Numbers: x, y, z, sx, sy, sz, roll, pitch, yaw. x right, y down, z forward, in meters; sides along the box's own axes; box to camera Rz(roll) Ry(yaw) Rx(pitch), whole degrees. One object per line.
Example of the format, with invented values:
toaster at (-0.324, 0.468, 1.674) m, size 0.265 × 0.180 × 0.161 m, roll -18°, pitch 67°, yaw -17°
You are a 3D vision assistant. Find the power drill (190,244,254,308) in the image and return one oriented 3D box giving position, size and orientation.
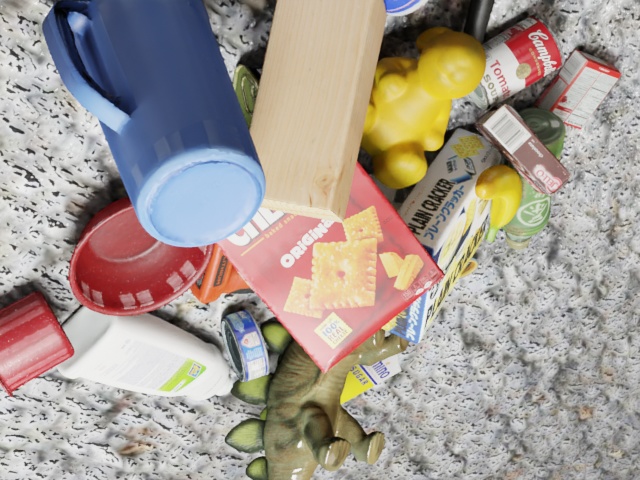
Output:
power drill at (-0.052, 0.008, 1.239) m, size 0.187 × 0.057 × 0.185 m, roll 2°, pitch 121°, yaw -33°

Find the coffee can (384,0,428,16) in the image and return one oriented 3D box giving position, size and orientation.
coffee can at (0.038, -0.279, 0.983) m, size 0.140 × 0.103 × 0.103 m, roll 16°, pitch 119°, yaw -42°

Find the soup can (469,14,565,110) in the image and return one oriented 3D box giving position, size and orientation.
soup can at (0.214, -0.200, 1.204) m, size 0.102 × 0.068 × 0.068 m, roll -31°, pitch 140°, yaw -3°

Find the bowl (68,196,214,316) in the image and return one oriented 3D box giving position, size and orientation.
bowl at (-0.197, 0.005, 1.142) m, size 0.162 × 0.055 × 0.162 m, roll -18°, pitch 137°, yaw -18°

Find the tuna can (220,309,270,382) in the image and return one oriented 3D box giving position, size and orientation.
tuna can at (-0.093, 0.130, 1.309) m, size 0.033 × 0.086 × 0.086 m, roll -17°, pitch 137°, yaw -17°

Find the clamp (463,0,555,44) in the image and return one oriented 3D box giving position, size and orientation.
clamp at (0.180, -0.276, 1.128) m, size 0.120 × 0.039 × 0.171 m, roll -43°, pitch 135°, yaw -4°

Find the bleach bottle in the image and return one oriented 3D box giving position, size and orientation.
bleach bottle at (-0.196, 0.147, 1.278) m, size 0.103 × 0.068 × 0.250 m, roll -42°, pitch 141°, yaw 12°

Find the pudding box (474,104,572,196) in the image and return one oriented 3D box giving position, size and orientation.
pudding box at (0.229, -0.102, 1.210) m, size 0.039 × 0.113 × 0.090 m, roll -41°, pitch -177°, yaw 4°

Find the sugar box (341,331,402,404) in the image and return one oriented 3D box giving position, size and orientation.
sugar box at (0.024, 0.185, 1.471) m, size 0.176 × 0.048 × 0.093 m, roll -26°, pitch 139°, yaw -7°

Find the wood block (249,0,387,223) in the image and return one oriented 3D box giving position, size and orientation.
wood block at (-0.005, -0.129, 0.982) m, size 0.090 × 0.091 × 0.206 m, roll 33°, pitch 68°, yaw -79°

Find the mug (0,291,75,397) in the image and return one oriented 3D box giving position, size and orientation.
mug at (-0.317, 0.110, 1.150) m, size 0.081 × 0.093 × 0.117 m, roll -30°, pitch 171°, yaw -13°

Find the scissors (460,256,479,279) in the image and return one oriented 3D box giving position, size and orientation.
scissors at (0.133, 0.027, 1.413) m, size 0.201 × 0.016 × 0.096 m, roll -3°, pitch 129°, yaw -31°

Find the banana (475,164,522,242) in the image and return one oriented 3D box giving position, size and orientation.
banana at (0.210, -0.052, 1.241) m, size 0.197 × 0.037 × 0.069 m, roll 50°, pitch 58°, yaw -69°

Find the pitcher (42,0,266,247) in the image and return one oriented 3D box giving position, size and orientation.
pitcher at (-0.139, -0.114, 0.920) m, size 0.149 × 0.243 × 0.145 m, roll -18°, pitch 139°, yaw -9°

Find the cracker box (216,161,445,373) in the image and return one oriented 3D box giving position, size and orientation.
cracker box at (0.000, 0.002, 1.085) m, size 0.164 × 0.072 × 0.213 m, roll -38°, pitch 104°, yaw 3°

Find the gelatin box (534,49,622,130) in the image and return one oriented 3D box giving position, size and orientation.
gelatin box at (0.318, -0.185, 1.317) m, size 0.073 × 0.030 × 0.089 m, roll 9°, pitch 125°, yaw -40°

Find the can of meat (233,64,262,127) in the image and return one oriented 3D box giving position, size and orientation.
can of meat at (-0.045, -0.134, 1.106) m, size 0.083 × 0.057 × 0.102 m, roll -11°, pitch 135°, yaw -28°
